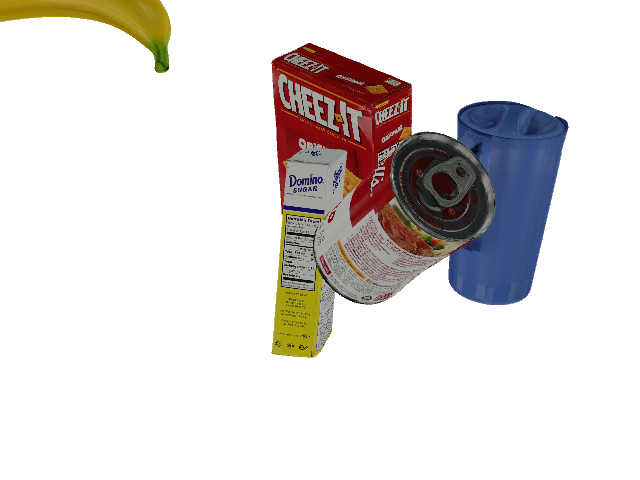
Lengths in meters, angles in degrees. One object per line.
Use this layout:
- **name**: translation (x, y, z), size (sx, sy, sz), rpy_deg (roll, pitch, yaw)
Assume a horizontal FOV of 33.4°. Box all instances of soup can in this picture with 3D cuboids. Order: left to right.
- **soup can**: translation (0.047, -0.010, 0.630), size (0.068, 0.068, 0.102), rpy_deg (0, -24, -29)

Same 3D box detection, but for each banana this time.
- **banana**: translation (-0.193, -0.182, 0.830), size (0.198, 0.069, 0.037), rpy_deg (15, -38, 18)

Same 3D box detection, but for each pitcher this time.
- **pitcher**: translation (0.218, -0.042, 1.335), size (0.149, 0.243, 0.145), rpy_deg (3, 27, -1)

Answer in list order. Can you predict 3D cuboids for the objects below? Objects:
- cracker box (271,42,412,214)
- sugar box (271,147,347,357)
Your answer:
- **cracker box**: translation (0.024, -0.100, 1.239), size (0.072, 0.214, 0.164), rpy_deg (-32, 44, -34)
- **sugar box**: translation (-0.010, 0.009, 0.960), size (0.048, 0.176, 0.093), rpy_deg (5, 12, 10)
